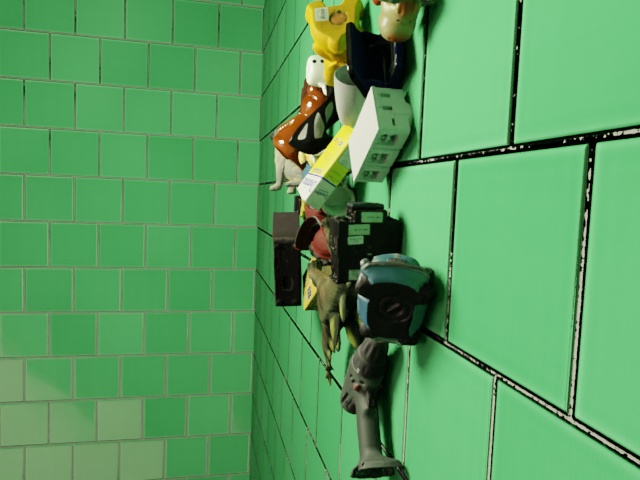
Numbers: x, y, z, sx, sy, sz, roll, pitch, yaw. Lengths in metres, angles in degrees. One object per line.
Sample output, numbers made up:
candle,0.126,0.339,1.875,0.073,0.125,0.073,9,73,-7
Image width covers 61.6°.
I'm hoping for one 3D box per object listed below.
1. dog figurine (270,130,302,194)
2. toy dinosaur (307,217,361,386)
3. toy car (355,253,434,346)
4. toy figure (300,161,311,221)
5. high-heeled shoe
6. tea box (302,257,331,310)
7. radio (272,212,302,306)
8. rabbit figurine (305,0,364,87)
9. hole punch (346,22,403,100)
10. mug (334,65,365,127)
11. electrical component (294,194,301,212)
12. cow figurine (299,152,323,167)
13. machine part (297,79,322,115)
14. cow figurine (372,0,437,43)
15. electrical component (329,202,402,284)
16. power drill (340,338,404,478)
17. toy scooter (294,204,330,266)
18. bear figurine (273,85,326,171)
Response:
dog figurine,-0.063,-0.234,1.503,0.121,0.173,0.190,9,-101,-62
toy dinosaur,0.041,0.116,1.076,0.470,0.105,0.199,98,163,-46
toy car,0.112,0.077,0.796,0.103,0.109,0.161,-69,-19,-50
toy figure,-0.010,-0.125,1.376,0.089,0.082,0.180,-85,-4,-69
high-heeled shoe,-0.008,-0.305,1.231,0.086,0.145,0.249,121,147,-64
tea box,0.005,0.105,1.312,0.169,0.068,0.098,118,152,-62
radio,-0.084,0.053,1.378,0.131,0.073,0.229,-95,4,-58
rabbit figurine,0.046,-0.404,1.150,0.173,0.122,0.162,85,172,-69
hole punch,0.104,-0.306,0.910,0.115,0.092,0.142,34,-131,-64
mug,0.065,-0.287,1.065,0.107,0.081,0.110,93,176,-46
electrical component,-0.036,-0.099,1.499,0.119,0.075,0.047,-144,57,-70
cow figurine,0.019,-0.177,1.252,0.068,0.098,0.167,94,154,-44
machine part,-0.020,-0.367,1.500,0.179,0.056,0.179,-178,90,-77
cow figurine,0.124,-0.396,0.808,0.127,0.085,0.194,-146,59,-82
electrical component,0.075,0.004,0.899,0.058,0.115,0.134,-150,62,-71
power drill,0.084,0.287,0.914,0.231,0.086,0.207,107,156,-54
toy scooter,-0.002,-0.004,1.209,0.135,0.075,0.184,-54,45,22
bear figurine,-0.030,-0.293,1.391,0.196,0.120,0.131,-52,-30,-3
